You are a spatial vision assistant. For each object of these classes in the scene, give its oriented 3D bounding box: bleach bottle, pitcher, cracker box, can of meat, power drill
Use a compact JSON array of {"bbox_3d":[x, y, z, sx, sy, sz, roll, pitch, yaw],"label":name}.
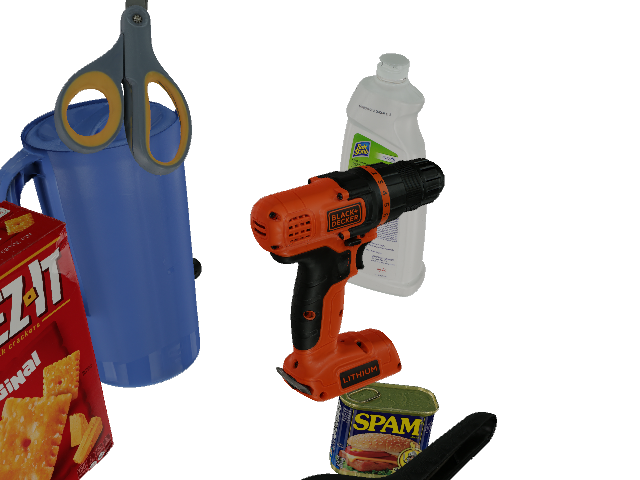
[{"bbox_3d":[0.070,-0.068,1.094,0.103,0.251,0.068,15,34,15],"label":"bleach bottle"},{"bbox_3d":[-0.182,0.007,0.934,0.149,0.243,0.145,-4,25,2],"label":"pitcher"},{"bbox_3d":[-0.233,0.106,0.744,0.072,0.214,0.164,16,38,27],"label":"cracker box"},{"bbox_3d":[0.063,0.196,1.094,0.102,0.084,0.057,7,18,-7],"label":"can of meat"},{"bbox_3d":[0.028,0.029,0.898,0.184,0.188,0.057,-16,25,-30],"label":"power drill"}]

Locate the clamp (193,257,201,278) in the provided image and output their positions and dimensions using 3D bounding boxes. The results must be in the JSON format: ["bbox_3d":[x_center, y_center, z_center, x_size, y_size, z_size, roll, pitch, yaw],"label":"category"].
[{"bbox_3d":[-0.212,0.057,1.171,0.120,0.039,0.171,-5,26,29],"label":"clamp"}]

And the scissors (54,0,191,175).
[{"bbox_3d":[-0.138,-0.135,0.699,0.096,0.202,0.016,-10,-15,-26],"label":"scissors"}]

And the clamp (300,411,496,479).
[{"bbox_3d":[0.042,0.169,0.661,0.210,0.036,0.164,-5,28,-3],"label":"clamp"}]
